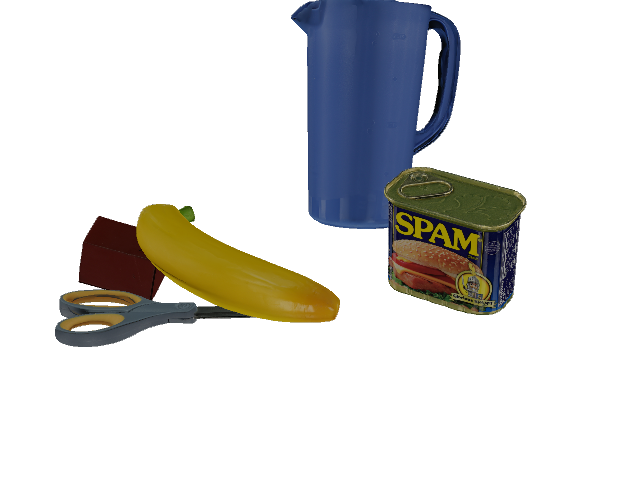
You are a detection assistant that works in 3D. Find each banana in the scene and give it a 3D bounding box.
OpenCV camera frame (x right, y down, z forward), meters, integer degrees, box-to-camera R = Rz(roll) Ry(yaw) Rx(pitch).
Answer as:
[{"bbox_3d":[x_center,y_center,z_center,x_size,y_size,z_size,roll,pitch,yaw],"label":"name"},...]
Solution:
[{"bbox_3d":[-0.069,0.010,0.686,0.069,0.037,0.198,-16,29,-30],"label":"banana"}]

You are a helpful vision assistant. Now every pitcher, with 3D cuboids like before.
[{"bbox_3d":[0.056,-0.139,1.152,0.149,0.243,0.144,8,12,26],"label":"pitcher"}]

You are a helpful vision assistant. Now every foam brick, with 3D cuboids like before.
[{"bbox_3d":[-0.196,0.018,1.066,0.078,0.051,0.053,16,33,1],"label":"foam brick"}]

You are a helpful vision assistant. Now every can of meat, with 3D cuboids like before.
[{"bbox_3d":[0.099,0.002,0.802,0.102,0.084,0.057,18,38,27],"label":"can of meat"}]

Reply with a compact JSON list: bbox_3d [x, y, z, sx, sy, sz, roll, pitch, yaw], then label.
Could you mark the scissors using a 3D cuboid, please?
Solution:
[{"bbox_3d":[-0.123,0.065,0.854,0.202,0.016,0.096,5,22,14],"label":"scissors"}]
